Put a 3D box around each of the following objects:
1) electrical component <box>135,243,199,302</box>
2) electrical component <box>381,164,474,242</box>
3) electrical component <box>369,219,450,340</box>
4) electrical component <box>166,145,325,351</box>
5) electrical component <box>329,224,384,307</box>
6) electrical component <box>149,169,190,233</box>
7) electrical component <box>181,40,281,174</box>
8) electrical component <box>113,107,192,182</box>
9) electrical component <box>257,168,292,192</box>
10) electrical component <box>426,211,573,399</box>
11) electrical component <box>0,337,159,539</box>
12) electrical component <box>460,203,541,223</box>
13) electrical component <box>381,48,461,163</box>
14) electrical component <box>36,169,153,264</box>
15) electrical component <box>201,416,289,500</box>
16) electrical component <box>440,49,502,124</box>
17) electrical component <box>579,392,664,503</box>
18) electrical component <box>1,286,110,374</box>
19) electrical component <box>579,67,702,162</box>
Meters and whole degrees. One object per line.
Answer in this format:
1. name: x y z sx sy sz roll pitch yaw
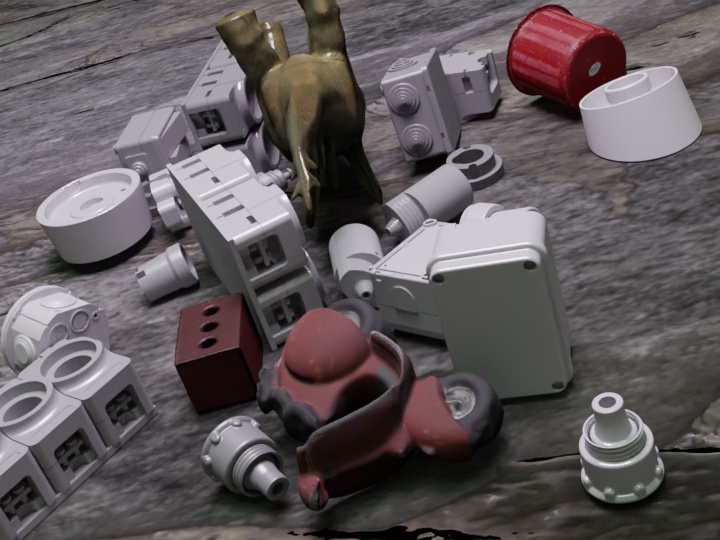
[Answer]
1. electrical component: -0.175 0.003 0.971 0.046 0.040 0.040 -27 31 -1
2. electrical component: 0.054 -0.053 0.929 0.081 0.043 0.043 -35 34 -23
3. electrical component: 0.063 0.006 0.820 0.062 0.061 0.096 10 37 41
4. electrical component: -0.094 -0.027 0.909 0.060 0.105 0.186 -26 32 -13
5. electrical component: 0.000 0.000 0.875 0.043 0.043 0.081 -18 31 2
6. electrical component: -0.174 -0.077 1.080 0.057 0.058 0.078 -23 31 -1
7. electrical component: -0.123 -0.177 1.164 0.060 0.105 0.186 -9 32 15
8. electrical component: -0.226 -0.131 1.188 0.061 0.061 0.096 -11 32 13
9. electrical component: -0.098 -0.076 1.052 0.078 0.040 0.040 -34 34 -24
10. electrical component: 0.094 0.026 0.714 0.078 0.113 0.057 -9 29 17
11. electrical component: -0.240 0.120 0.796 0.089 0.061 0.150 10 41 39
12. electrical component: 0.113 -0.030 0.860 0.055 0.045 0.045 8 40 38
13. electrical component: 0.059 -0.158 1.039 0.048 0.099 0.099 -14 20 16
14. electrical component: -0.261 -0.049 1.078 0.108 0.060 0.108 -14 31 8
15. electrical component: -0.072 0.129 0.709 0.048 0.048 0.062 -34 41 -24
16. electrical component: 0.095 -0.186 1.107 0.089 0.055 0.050 -3 34 25
17. electrical component: 0.147 0.099 0.618 0.048 0.062 0.048 -14 31 9
18. electrical component: -0.250 0.056 0.888 0.051 0.080 0.080 17 45 37
19. electrical component: 0.249 -0.140 0.966 0.099 0.064 0.099 -22 18 7
